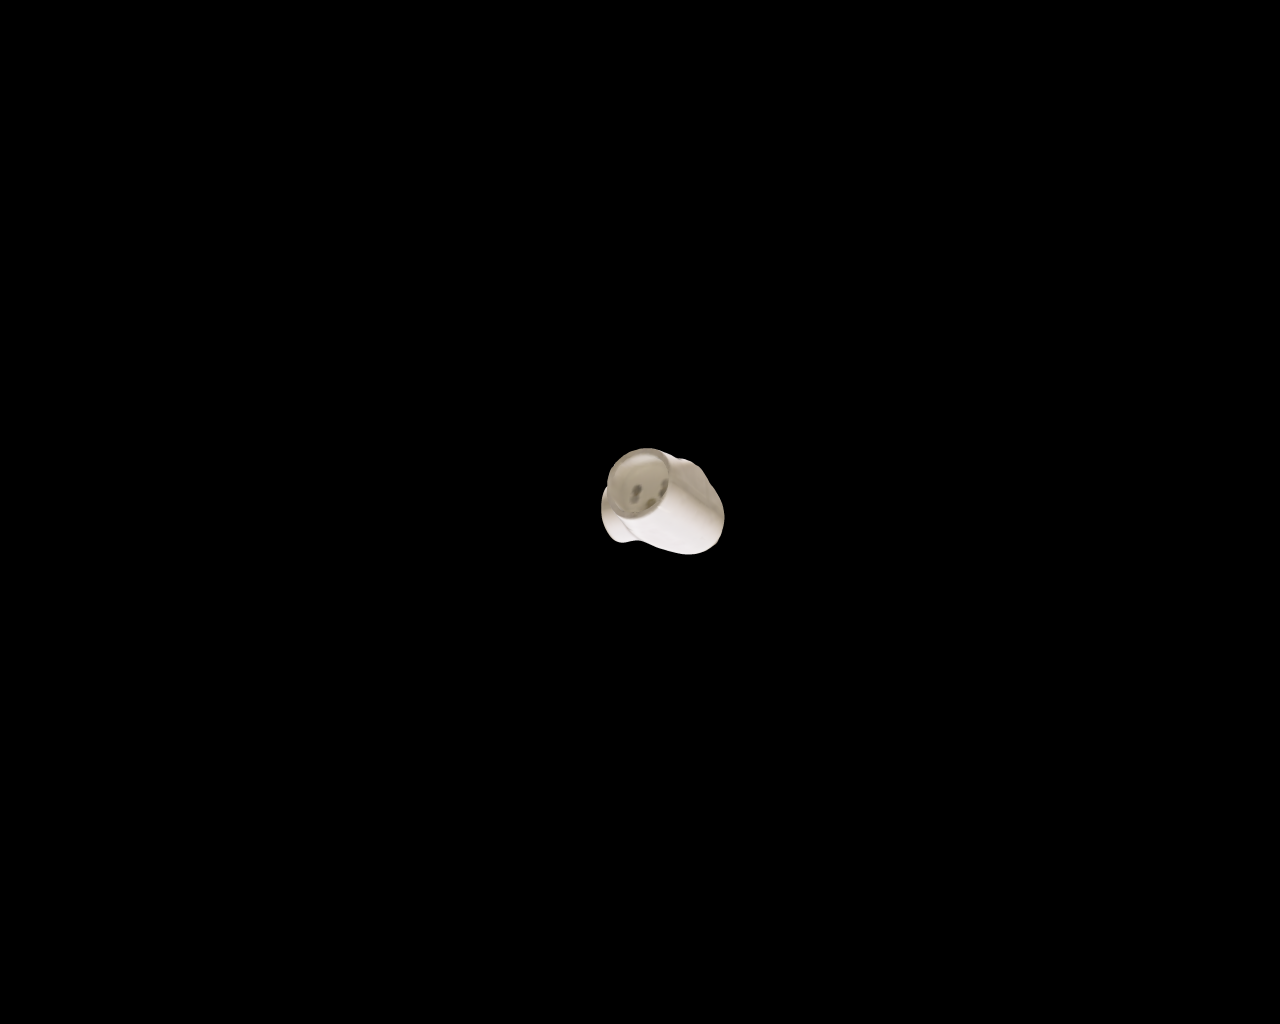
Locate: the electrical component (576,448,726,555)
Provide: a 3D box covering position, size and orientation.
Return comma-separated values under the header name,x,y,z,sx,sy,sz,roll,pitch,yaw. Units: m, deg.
name,x,y,z,sx,sy,sz,roll,pitch,yaw
electrical component,0.001,-0.003,0.650,0.079,0.044,0.077,-10,-22,26
